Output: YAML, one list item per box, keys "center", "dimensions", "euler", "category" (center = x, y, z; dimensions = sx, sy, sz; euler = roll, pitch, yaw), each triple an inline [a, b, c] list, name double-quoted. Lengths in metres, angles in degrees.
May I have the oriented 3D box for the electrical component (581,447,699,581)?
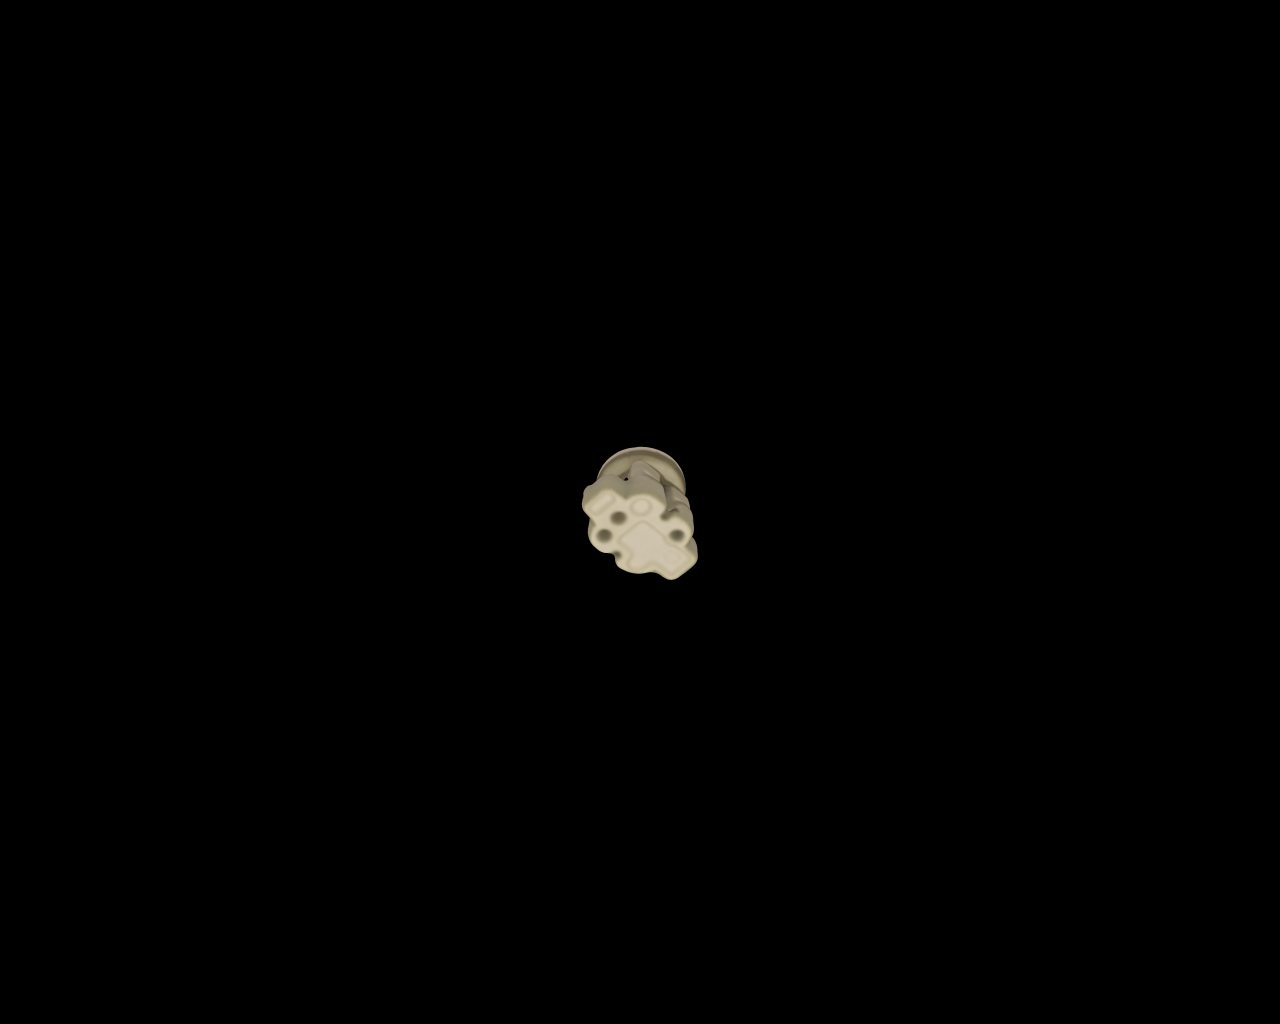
- center: [0.001, -0.003, 0.650]
  dimensions: [0.058, 0.057, 0.078]
  euler: [-39, -62, 25]
  category: "electrical component"
